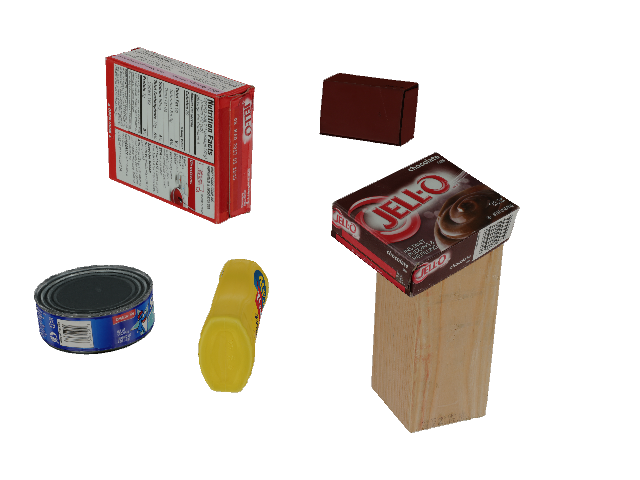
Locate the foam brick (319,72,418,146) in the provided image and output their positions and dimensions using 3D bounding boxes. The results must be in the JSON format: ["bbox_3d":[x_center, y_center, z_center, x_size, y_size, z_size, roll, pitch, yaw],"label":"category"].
[{"bbox_3d":[0.044,-0.119,0.963,0.078,0.051,0.053,10,18,18],"label":"foam brick"}]

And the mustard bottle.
[{"bbox_3d":[-0.091,0.075,1.171,0.058,0.096,0.191,2,28,3],"label":"mustard bottle"}]

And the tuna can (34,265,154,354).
[{"bbox_3d":[-0.165,0.050,0.787,0.086,0.034,0.086,-1,23,0],"label":"tuna can"}]

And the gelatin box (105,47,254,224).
[{"bbox_3d":[-0.076,-0.058,0.579,0.089,0.073,0.030,22,33,32],"label":"gelatin box"}]

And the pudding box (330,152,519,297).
[{"bbox_3d":[0.078,-0.014,0.802,0.113,0.039,0.090,-26,49,-33],"label":"pudding box"}]

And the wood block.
[{"bbox_3d":[0.111,0.070,1.037,0.090,0.206,0.091,-9,27,-21],"label":"wood block"}]
